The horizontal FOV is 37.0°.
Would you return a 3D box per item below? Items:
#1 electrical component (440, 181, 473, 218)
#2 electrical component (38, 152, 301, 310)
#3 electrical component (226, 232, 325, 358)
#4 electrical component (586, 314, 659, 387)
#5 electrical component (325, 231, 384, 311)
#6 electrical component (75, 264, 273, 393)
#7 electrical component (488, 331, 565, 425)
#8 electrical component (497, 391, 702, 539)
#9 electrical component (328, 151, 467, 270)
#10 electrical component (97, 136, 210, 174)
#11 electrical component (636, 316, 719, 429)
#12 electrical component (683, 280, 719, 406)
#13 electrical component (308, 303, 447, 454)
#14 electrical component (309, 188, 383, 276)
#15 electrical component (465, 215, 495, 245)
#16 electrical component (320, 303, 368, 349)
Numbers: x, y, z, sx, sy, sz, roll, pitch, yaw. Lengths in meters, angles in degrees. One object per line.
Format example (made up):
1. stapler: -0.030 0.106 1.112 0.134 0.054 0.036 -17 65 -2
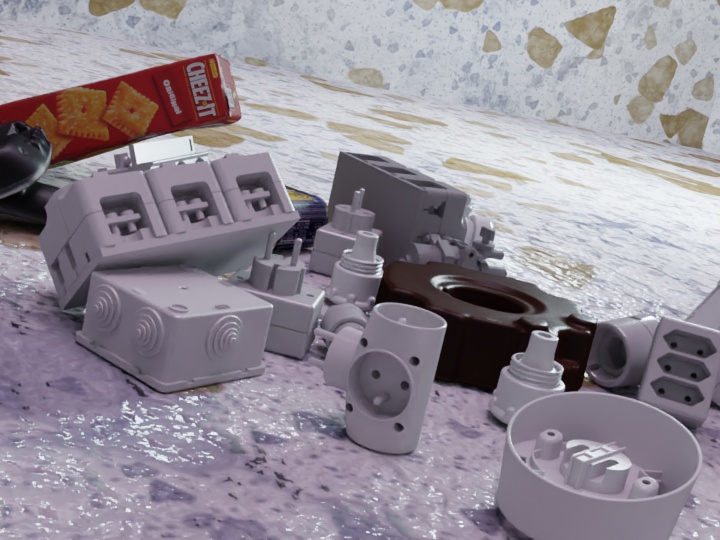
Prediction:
1. electrical component: 0.060 -0.069 1.202 0.113 0.057 0.078 5 16 -28
2. electrical component: -0.132 -0.032 0.737 0.150 0.061 0.089 -14 -16 -37
3. electrical component: -0.059 0.012 0.745 0.066 0.076 0.047 14 14 5
4. electrical component: 0.204 0.063 0.828 0.047 0.055 0.055 -3 21 -37
5. electrical component: 0.000 0.000 0.873 0.048 0.062 0.048 12 14 -3
6. electrical component: -0.115 0.033 0.676 0.100 0.048 0.100 23 17 35
7. electrical component: 0.112 0.071 0.698 0.048 0.062 0.048 12 14 -3
8. electrical component: 0.122 0.107 0.562 0.099 0.064 0.099 12 14 -3
9. electrical component: 0.034 -0.053 1.052 0.062 0.089 0.150 3 17 -34
10. electrical component: -0.191 -0.081 1.010 0.063 0.078 0.121 -6 9 17
11. electrical component: 0.231 0.079 0.784 0.047 0.065 0.076 16 -14 13
12. electrical component: 0.286 0.063 0.847 0.061 0.096 0.061 39 11 -10
13. electrical component: 0.005 0.057 0.628 0.079 0.077 0.044 19 15 24
14. electrical component: -0.008 -0.036 0.974 0.047 0.076 0.066 16 14 11
15. electrical component: 0.112 -0.039 1.158 0.055 0.045 0.045 10 15 -14
16. electrical component: -0.007 0.047 0.742 0.035 0.035 0.061 9 17 -14
